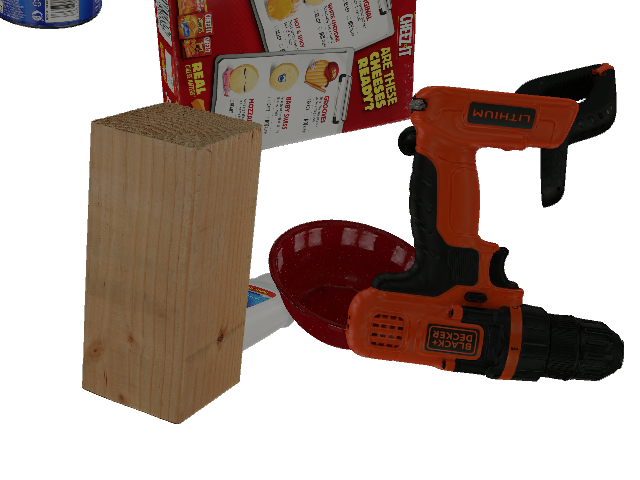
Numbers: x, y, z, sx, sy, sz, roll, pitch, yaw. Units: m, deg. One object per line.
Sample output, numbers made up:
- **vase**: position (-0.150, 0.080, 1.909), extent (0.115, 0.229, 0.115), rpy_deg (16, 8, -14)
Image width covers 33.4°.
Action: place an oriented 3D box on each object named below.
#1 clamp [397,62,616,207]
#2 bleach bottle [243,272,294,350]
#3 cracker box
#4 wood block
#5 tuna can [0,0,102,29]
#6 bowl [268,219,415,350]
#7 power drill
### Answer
- **clamp**: position (0.195, -0.097, 0.916), extent (0.209, 0.036, 0.165), rpy_deg (-27, 39, -26)
- **bleach bottle**: position (-0.107, 0.083, 1.162), extent (0.103, 0.068, 0.250), rpy_deg (18, 25, 32)
- **cracker box**: position (-0.029, -0.167, 0.903), extent (0.213, 0.164, 0.072), rpy_deg (-14, 38, -18)
- **wood block**: position (-0.108, 0.014, 0.776), extent (0.090, 0.206, 0.090), rpy_deg (16, 22, 24)
- **tuna can**: position (-0.208, -0.193, 0.807), extent (0.086, 0.034, 0.086), rpy_deg (6, 36, -4)
- **bowl**: position (0.027, 0.050, 0.980), extent (0.162, 0.055, 0.162), rpy_deg (10, 35, -7)
- **power drill**: position (0.117, -0.002, 0.695), extent (0.184, 0.188, 0.057), rpy_deg (7, 5, -4)
